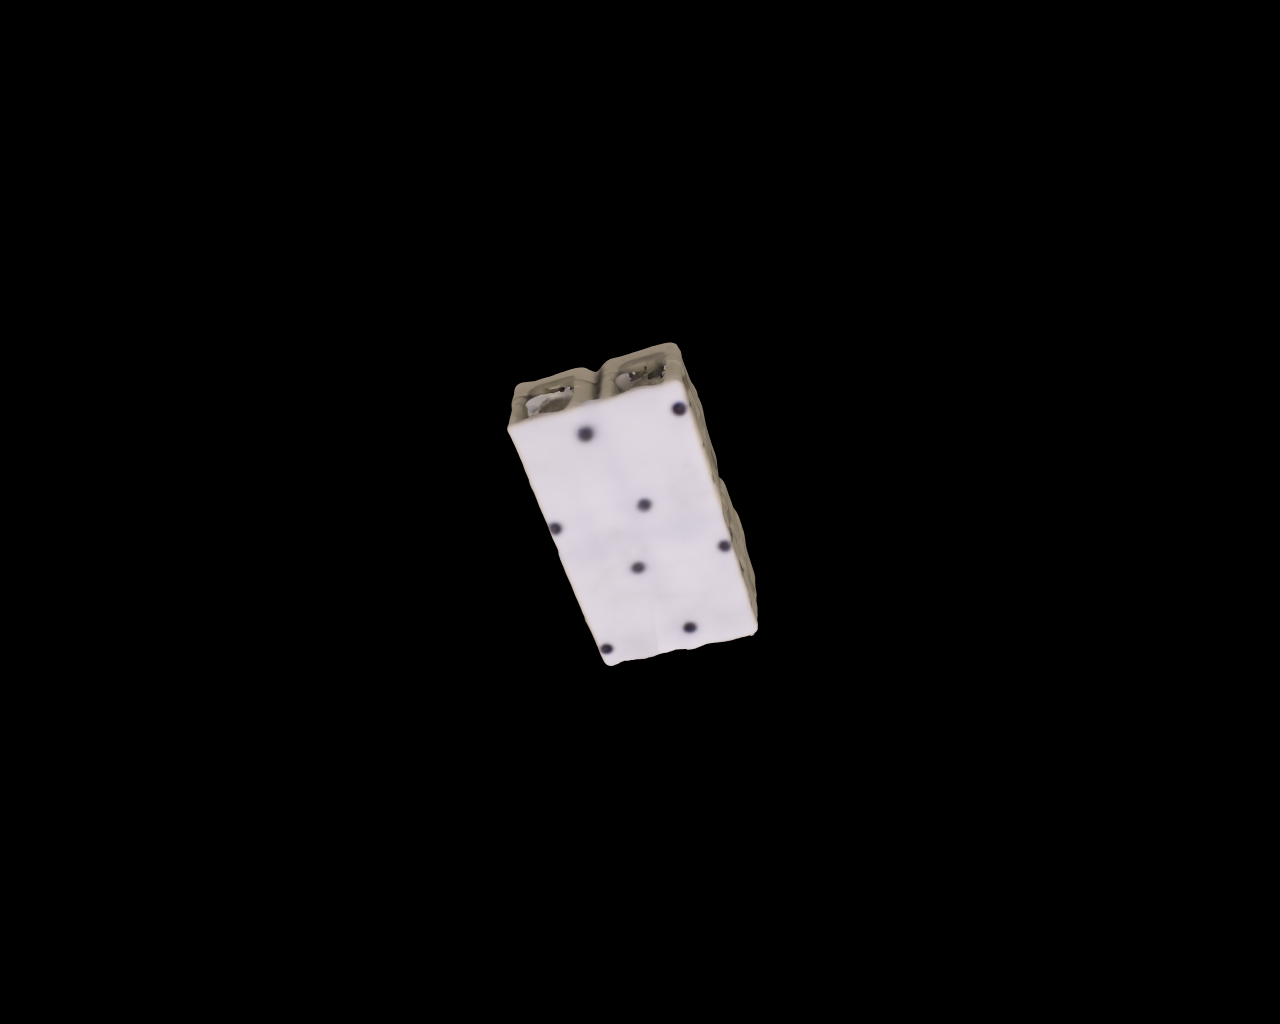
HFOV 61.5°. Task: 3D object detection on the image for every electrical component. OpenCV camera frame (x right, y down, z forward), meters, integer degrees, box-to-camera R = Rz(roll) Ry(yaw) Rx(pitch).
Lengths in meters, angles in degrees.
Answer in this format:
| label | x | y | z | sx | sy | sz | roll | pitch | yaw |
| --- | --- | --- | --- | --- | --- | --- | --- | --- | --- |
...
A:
| label | x | y | z | sx | sy | sz | roll | pitch | yaw |
| --- | --- | --- | --- | --- | --- | --- | --- | --- | --- |
| electrical component | 0.001 | -0.003 | 0.650 | 0.105 | 0.186 | 0.060 | -15 | 32 | 9 |
